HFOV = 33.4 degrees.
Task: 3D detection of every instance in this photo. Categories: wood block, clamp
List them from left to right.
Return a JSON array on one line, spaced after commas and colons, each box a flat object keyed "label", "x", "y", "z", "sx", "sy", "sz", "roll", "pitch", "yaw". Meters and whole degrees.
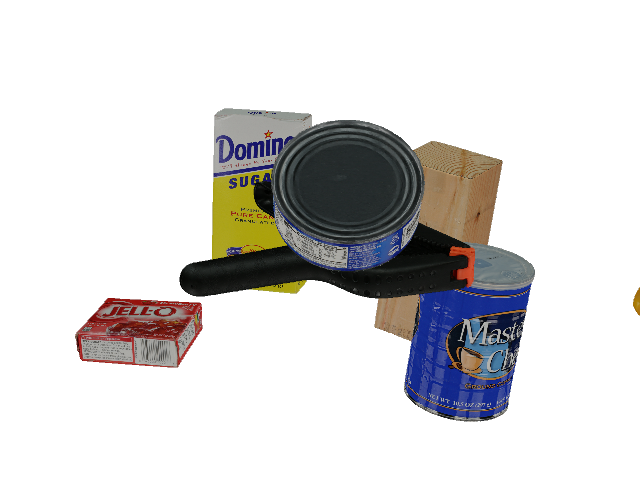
[{"label": "clamp", "x": 0.014, "y": 0.001, "z": 0.821, "sx": 0.210, "sy": 0.036, "sz": 0.164, "roll": 4, "pitch": 30, "yaw": 10}, {"label": "wood block", "x": 0.131, "y": 0.006, "z": 1.195, "sx": 0.090, "sy": 0.206, "sz": 0.090, "roll": 19, "pitch": 26, "yaw": 27}]

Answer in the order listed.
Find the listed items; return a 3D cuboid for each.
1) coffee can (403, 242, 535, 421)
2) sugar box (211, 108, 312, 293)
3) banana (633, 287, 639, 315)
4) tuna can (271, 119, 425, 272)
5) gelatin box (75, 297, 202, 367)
[{"label": "coffee can", "x": 0.139, "y": 0.084, "z": 1.008, "sx": 0.103, "sy": 0.140, "sz": 0.103, "roll": 6, "pitch": 20, "yaw": -2}, {"label": "sugar box", "x": -0.059, "y": -0.040, "z": 1.061, "sx": 0.093, "sy": 0.176, "sz": 0.048, "roll": 4, "pitch": 16, "yaw": 11}, {"label": "banana", "x": 0.298, "y": 0.018, "z": 0.699, "sx": 0.198, "sy": 0.037, "sz": 0.069, "roll": -3, "pitch": 33, "yaw": 0}, {"label": "tuna can", "x": 0.015, "y": -0.025, "z": 0.605, "sx": 0.086, "sy": 0.086, "sz": 0.034, "roll": 0, "pitch": -34, "yaw": 0}, {"label": "gelatin box", "x": -0.153, "y": 0.077, "z": 0.909, "sx": 0.089, "sy": 0.030, "sz": 0.073, "roll": 3, "pitch": 21, "yaw": 10}]
